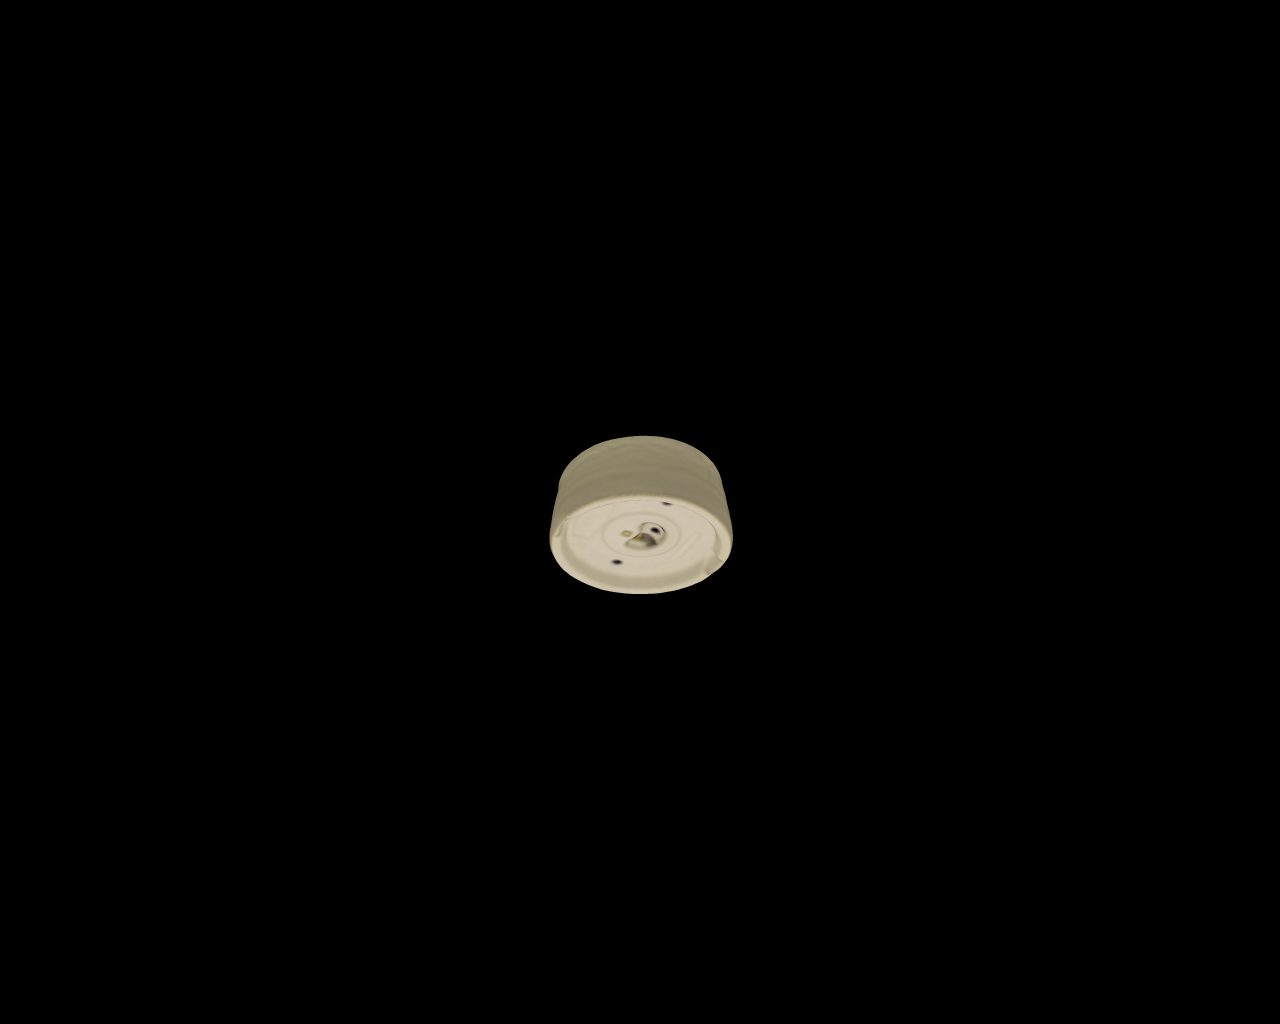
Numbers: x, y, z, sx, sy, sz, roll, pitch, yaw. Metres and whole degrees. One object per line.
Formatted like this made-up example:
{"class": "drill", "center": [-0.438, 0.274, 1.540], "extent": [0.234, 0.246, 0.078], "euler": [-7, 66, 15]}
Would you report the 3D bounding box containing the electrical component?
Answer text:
{"class": "electrical component", "center": [0.001, -0.003, 0.650], "extent": [0.108, 0.060, 0.108], "euler": [0, -35, 0]}
